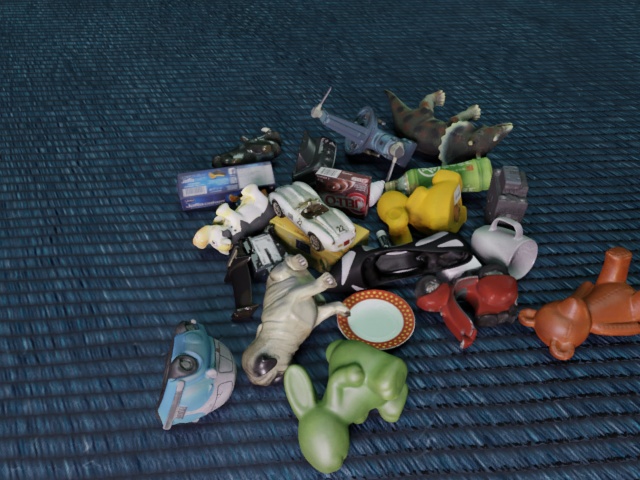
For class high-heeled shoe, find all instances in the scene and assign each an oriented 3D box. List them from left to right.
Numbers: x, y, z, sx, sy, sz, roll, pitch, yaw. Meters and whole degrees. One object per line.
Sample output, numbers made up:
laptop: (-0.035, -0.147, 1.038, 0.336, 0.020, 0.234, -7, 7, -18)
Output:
high-heeled shoe: (0.134, 0.052, 0.914, 0.249, 0.086, 0.145, -30, 31, -18)

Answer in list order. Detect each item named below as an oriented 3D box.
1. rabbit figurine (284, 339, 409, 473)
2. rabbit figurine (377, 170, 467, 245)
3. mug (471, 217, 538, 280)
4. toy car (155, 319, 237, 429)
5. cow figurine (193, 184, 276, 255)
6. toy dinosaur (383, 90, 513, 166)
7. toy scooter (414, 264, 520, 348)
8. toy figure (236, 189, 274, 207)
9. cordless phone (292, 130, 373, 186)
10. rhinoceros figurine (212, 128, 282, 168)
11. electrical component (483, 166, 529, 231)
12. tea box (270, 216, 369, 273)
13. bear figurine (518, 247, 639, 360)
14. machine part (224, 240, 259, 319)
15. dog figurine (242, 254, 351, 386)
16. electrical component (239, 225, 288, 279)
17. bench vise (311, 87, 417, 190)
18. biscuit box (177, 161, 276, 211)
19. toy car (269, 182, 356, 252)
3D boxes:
rabbit figurine: (0.023, 0.221, 0.733, 0.159, 0.121, 0.170, 27, 62, 19)
rabbit figurine: (0.189, -0.051, 1.070, 0.173, 0.121, 0.162, 10, 49, 32)
mug: (0.333, 0.007, 0.994, 0.081, 0.109, 0.107, -28, 36, -23)
toy car: (-0.174, 0.195, 0.780, 0.103, 0.109, 0.162, 17, 26, -16)
cow figurine: (-0.158, -0.024, 1.031, 0.098, 0.068, 0.167, 45, 67, 3)
toy dinosaur: (0.267, -0.265, 1.299, 0.405, 0.131, 0.192, 26, 46, 34)
toy scooter: (0.256, 0.113, 0.889, 0.184, 0.075, 0.135, -7, 48, -10)
toy figure: (-0.096, -0.077, 1.115, 0.154, 0.057, 0.064, -9, 36, -4)
cordless phone: (0.035, -0.167, 1.218, 0.184, 0.088, 0.147, 13, 41, -3)
rhinoceros figurine: (-0.160, -0.195, 1.244, 0.112, 0.073, 0.190, 25, 47, 39)
electrical component: (0.367, -0.076, 1.062, 0.058, 0.134, 0.115, 6, 39, 5)
tea box: (-0.002, -0.003, 1.022, 0.170, 0.068, 0.098, 25, 48, 27)
bear figurine: (0.434, 0.103, 0.865, 0.196, 0.131, 0.120, -8, 38, -19)
machine part: (-0.140, 0.074, 0.935, 0.039, 0.084, 0.139, 9, 44, -29)
dog figurine: (-0.072, 0.125, 0.859, 0.190, 0.121, 0.172, -40, 29, -19)
electrical component: (-0.093, 0.039, 0.981, 0.075, 0.047, 0.119, -25, 76, -23)
bench vise: (0.093, -0.242, 1.231, 0.240, 0.128, 0.224, 20, 27, -23)
biscuit box: (-0.198, -0.114, 1.138, 0.203, 0.062, 0.059, -10, 71, -12)
toy car: (-0.016, -0.047, 0.977, 0.073, 0.056, 0.202, -28, 50, -26)
